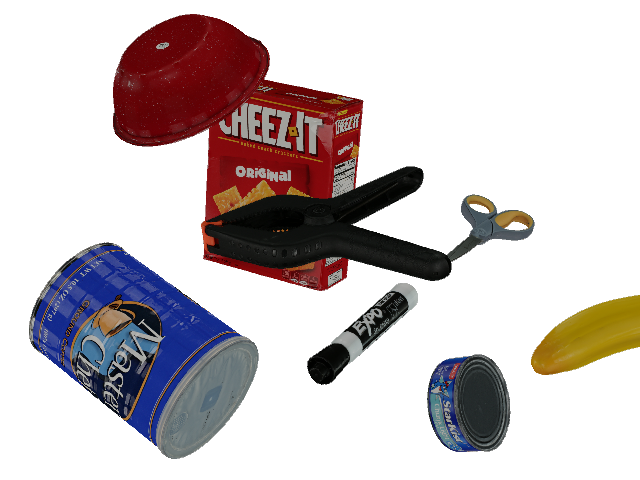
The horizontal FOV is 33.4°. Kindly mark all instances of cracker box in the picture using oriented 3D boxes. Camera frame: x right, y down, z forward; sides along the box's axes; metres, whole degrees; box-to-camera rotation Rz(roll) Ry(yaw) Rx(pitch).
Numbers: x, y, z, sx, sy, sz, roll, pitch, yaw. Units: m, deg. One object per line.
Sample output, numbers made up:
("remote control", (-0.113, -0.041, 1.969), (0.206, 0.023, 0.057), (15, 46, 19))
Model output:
("cracker box", (-0.047, -0.065, 1.209), (0.164, 0.214, 0.072), (15, 23, 26))

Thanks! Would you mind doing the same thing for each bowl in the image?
("bowl", (-0.131, -0.159, 0.979), (0.162, 0.162, 0.055), (0, -44, 32))

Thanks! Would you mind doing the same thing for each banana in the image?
("banana", (0.245, 0.066, 0.767), (0.197, 0.037, 0.069), (-1, 33, -2))

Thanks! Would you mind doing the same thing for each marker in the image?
("marker", (0.027, 0.057, 0.663), (0.020, 0.020, 0.120), (0, 20, 32))

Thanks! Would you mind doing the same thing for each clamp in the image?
("clamp", (0.004, -0.016, 0.925), (0.210, 0.036, 0.164), (-1, 31, 4))

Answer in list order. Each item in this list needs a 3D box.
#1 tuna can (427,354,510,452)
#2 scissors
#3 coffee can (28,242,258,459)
("tuna can", (0.133, 0.146, 0.955), (0.034, 0.086, 0.085), (-13, -9, 40))
("scissors", (0.167, -0.016, 1.202), (0.201, 0.016, 0.096), (-13, 39, -45))
("coffee can", (-0.132, 0.080, 0.798), (0.140, 0.103, 0.102), (33, 14, 23))
